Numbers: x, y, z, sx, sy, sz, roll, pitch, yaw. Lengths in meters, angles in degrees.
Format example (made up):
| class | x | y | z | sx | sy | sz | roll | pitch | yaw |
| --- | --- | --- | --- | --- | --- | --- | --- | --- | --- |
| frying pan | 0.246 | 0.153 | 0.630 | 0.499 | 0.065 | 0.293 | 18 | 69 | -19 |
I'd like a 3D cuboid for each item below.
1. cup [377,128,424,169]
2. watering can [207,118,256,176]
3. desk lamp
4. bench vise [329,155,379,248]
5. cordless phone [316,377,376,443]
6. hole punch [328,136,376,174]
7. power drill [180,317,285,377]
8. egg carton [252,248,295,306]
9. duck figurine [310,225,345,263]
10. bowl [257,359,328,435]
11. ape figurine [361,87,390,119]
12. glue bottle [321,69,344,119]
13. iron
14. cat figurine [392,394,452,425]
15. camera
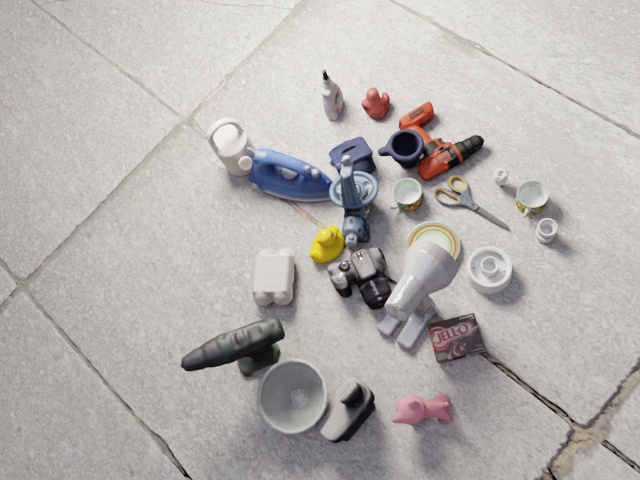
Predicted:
| class | x | y | z | sx | sy | sz | roll | pitch | yaw |
| --- | --- | --- | --- | --- | --- | --- | --- | --- | --- |
| cup | 0.209 | -0.221 | 1.467 | 0.117 | 0.095 | 0.091 | -12 | 68 | 8 |
| watering can | -0.230 | -0.252 | 1.519 | 0.172 | 0.194 | 0.101 | 30 | 79 | 21 |
| desk lamp | 0.212 | 0.123 | 1.275 | 0.117 | 0.214 | 0.203 | 30 | 79 | 21 |
| bench vise | 0.088 | -0.097 | 1.379 | 0.121 | 0.220 | 0.207 | -17 | 67 | 6 |
| cordless phone | 0.047 | 0.364 | 1.236 | 0.094 | 0.185 | 0.148 | 34 | 80 | 21 |
| hole punch | 0.079 | -0.219 | 1.497 | 0.108 | 0.091 | 0.101 | -27 | 67 | 1 |
| power drill | -0.178 | 0.255 | 1.312 | 0.229 | 0.209 | 0.075 | -27 | 67 | 2 |
| egg carton | -0.115 | 0.092 | 1.434 | 0.107 | 0.069 | 0.150 | -2 | 70 | 11 |
| duck figurine | 0.013 | 0.005 | 1.430 | 0.077 | 0.086 | 0.104 | 41 | 83 | 22 |
| bowl | -0.057 | 0.362 | 1.319 | 0.167 | 0.075 | 0.167 | -4 | 69 | 11 |
| ape figurine | 0.147 | -0.376 | 1.540 | 0.077 | 0.092 | 0.076 | -1 | 70 | 12 |
| glue bottle | 0.026 | -0.398 | 1.530 | 0.037 | 0.173 | 0.078 | 10 | 73 | 16 |
| iron | -0.069 | -0.178 | 1.486 | 0.257 | 0.142 | 0.119 | 17 | 74 | 18 |
| cat figurine | 0.219 | 0.364 | 1.235 | 0.127 | 0.118 | 0.067 | -9 | 68 | 9 |
| camera | 0.104 | 0.099 | 1.368 | 0.143 | 0.101 | 0.136 | -25 | 67 | 2 |
